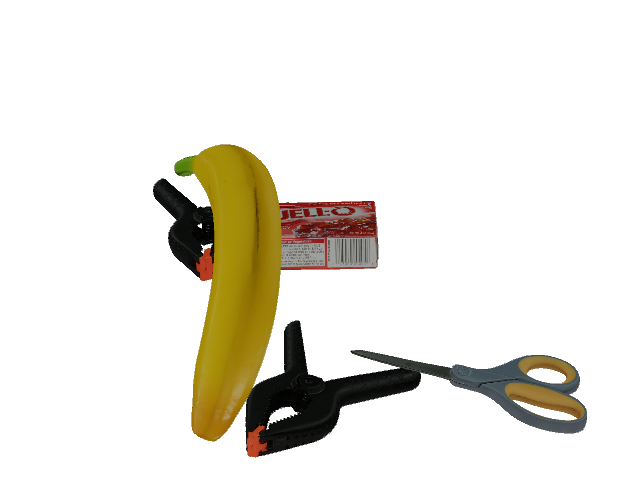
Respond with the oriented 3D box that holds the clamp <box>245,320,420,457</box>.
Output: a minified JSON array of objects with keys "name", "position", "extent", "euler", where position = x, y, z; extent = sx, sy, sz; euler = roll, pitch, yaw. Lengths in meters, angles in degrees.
[{"name":"clamp","position":[-0.002,0.157,1.084],"extent":[0.165,0.036,0.209],"euler":[15,30,20]}]

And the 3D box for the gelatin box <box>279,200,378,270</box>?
[{"name":"gelatin box","position":[-0.001,-0.005,0.813],"extent":[0.089,0.030,0.073],"euler":[-1,22,2]}]

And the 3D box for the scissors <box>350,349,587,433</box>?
[{"name":"scissors","position":[0.136,0.109,0.918],"extent":[0.202,0.016,0.096],"euler":[21,34,21]}]

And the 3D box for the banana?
[{"name":"banana","position":[-0.048,0.011,0.582],"extent":[0.037,0.198,0.070],"euler":[19,-48,-28]}]

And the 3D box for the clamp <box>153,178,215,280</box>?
[{"name":"clamp","position":[-0.107,-0.020,1.106],"extent":[0.120,0.039,0.171],"euler":[-11,37,-7]}]
